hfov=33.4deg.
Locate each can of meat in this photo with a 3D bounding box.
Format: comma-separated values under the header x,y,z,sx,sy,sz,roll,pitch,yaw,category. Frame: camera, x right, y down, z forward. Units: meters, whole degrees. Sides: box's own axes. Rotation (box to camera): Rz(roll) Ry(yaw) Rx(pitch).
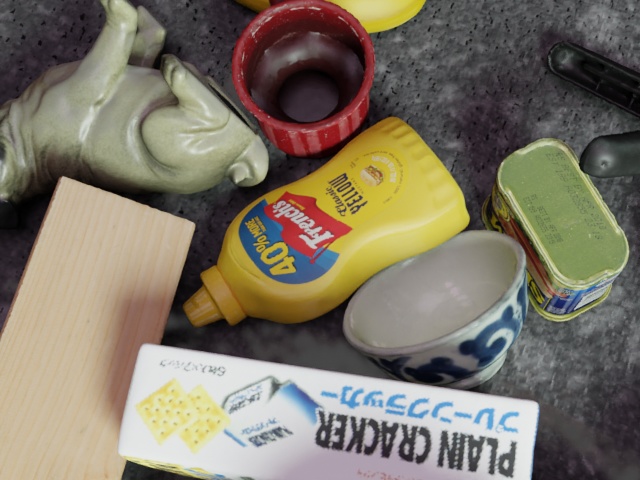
x,y,z,sx,sy,sz,roll,pitch,yaw,category
0.150,-0.006,0.683,0.057,0.084,0.102,-27,74,-4,can of meat

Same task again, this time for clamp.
x,y,z,sx,sy,sz,roll,pitch,yaw,category
0.249,-0.074,0.698,0.210,0.036,0.164,9,34,-10,clamp

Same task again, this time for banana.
x,y,z,sx,sy,sz,roll,pitch,yaw,category
-0.008,-0.185,0.775,0.198,0.037,0.069,9,59,6,banana

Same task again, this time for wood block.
x,y,z,sx,sy,sz,roll,pitch,yaw,category
-0.152,0.080,0.644,0.090,0.090,0.206,20,60,-13,wood block

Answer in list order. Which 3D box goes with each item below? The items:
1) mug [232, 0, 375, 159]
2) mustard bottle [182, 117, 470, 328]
x,y,z,sx,sy,sz,roll,pitch,yaw,category
-0.012,-0.115,0.726,0.093,0.081,0.117,-21,76,-1,mug
-0.005,0.001,0.704,0.191,0.058,0.096,-32,54,-4,mustard bottle
